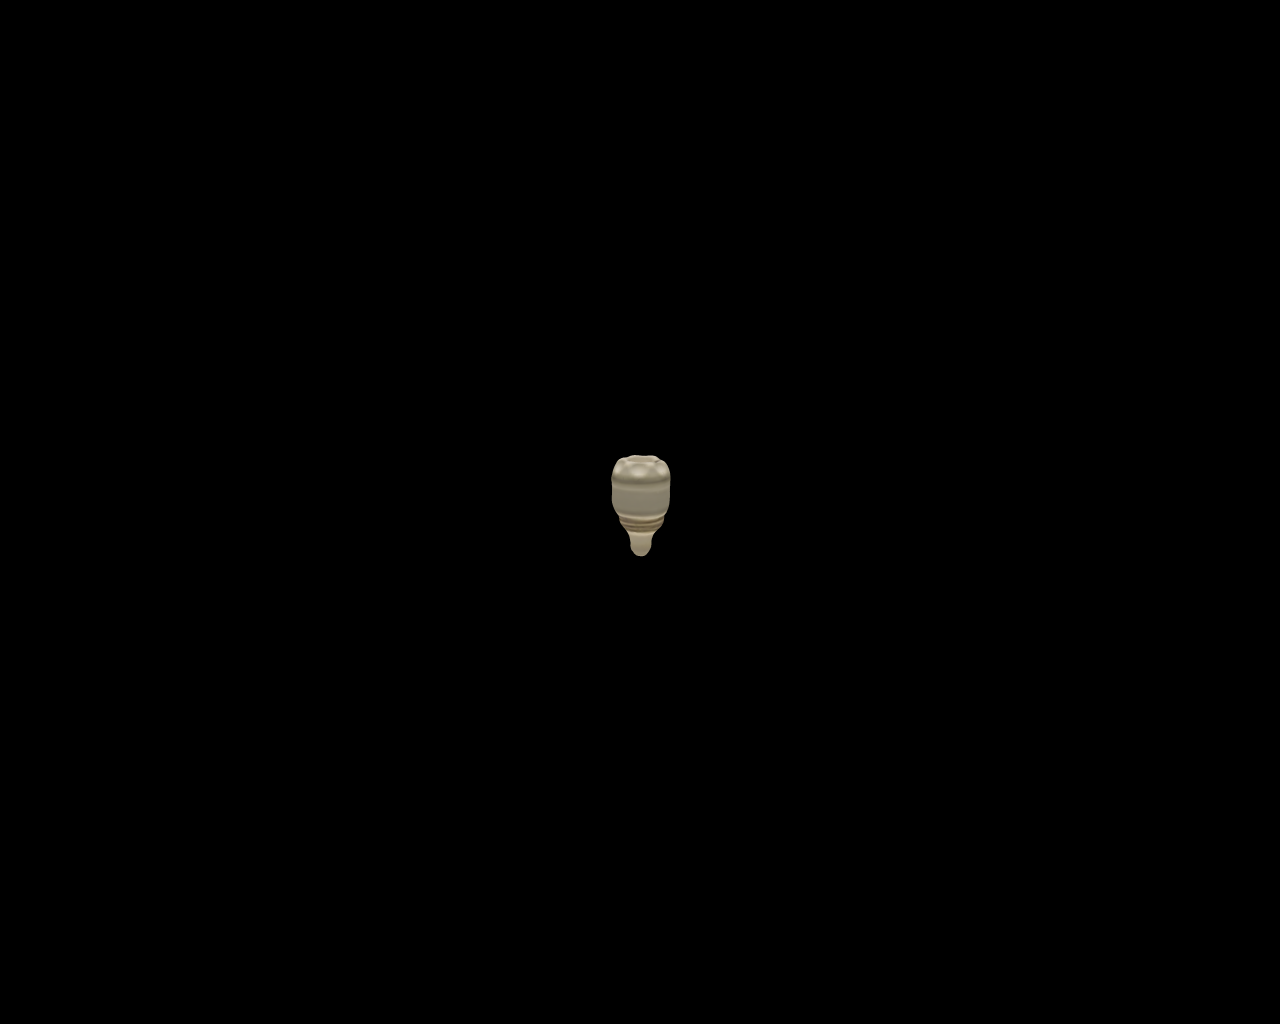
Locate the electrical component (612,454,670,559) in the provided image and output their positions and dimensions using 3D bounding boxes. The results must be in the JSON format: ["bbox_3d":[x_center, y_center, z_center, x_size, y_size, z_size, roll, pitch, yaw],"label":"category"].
[{"bbox_3d":[0.001,-0.003,0.650,0.035,0.061,0.035,0,14,0],"label":"electrical component"}]
